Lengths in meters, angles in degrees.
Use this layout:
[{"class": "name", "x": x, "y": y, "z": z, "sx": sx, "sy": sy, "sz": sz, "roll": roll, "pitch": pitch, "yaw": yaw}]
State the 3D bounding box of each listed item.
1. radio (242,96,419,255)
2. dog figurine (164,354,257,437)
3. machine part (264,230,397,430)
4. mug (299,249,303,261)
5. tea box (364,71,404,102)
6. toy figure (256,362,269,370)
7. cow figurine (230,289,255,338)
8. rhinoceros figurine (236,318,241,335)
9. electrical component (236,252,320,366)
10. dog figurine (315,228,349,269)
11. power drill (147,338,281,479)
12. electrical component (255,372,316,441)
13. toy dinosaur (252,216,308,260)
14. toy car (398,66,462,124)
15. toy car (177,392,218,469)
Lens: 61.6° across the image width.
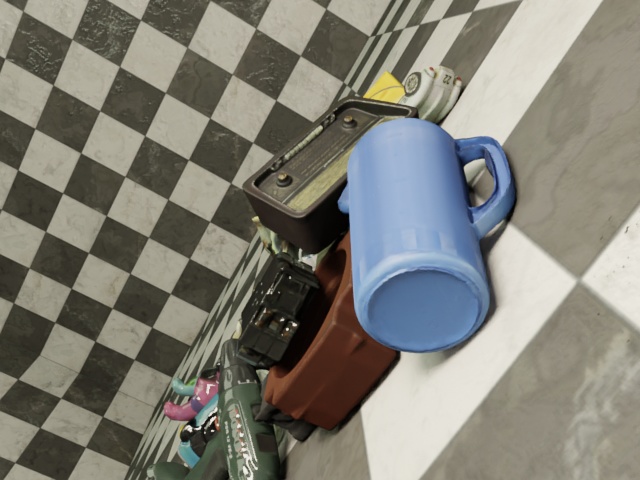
[{"class": "radio", "x": 0.019, "y": -0.095, "z": 0.704, "sx": 0.131, "sy": 0.073, "sz": 0.229, "roll": 27, "pitch": 60, "yaw": 39}, {"class": "dog figurine", "x": -0.178, "y": 0.305, "z": 1.041, "sx": 0.219, "sy": 0.191, "sz": 0.108, "roll": -23, "pitch": 18, "yaw": 12}, {"class": "machine part", "x": 0.021, "y": 0.103, "z": 0.641, "sx": 0.201, "sy": 0.087, "sz": 0.201, "roll": -58, "pitch": 11, "yaw": 25}, {"class": "mug", "x": -0.002, "y": -0.003, "z": 0.962, "sx": 0.109, "sy": 0.107, "sz": 0.081, "roll": -57, "pitch": 10, "yaw": 8}, {"class": "tea box", "x": 0.097, "y": -0.194, "z": 0.938, "sx": 0.169, "sy": 0.068, "sz": 0.098, "roll": -47, "pitch": 43, "yaw": 18}, {"class": "toy figure", "x": -0.058, "y": 0.149, "z": 0.911, "sx": 0.089, "sy": 0.082, "sz": 0.180, "roll": -47, "pitch": 20, "yaw": 50}, {"class": "cow figurine", "x": -0.135, "y": 0.172, "z": 1.201, "sx": 0.195, "sy": 0.085, "sz": 0.127, "roll": -60, "pitch": 5, "yaw": -5}, {"class": "rhinoceros figurine", "x": -0.106, "y": 0.171, "z": 1.059, "sx": 0.190, "sy": 0.073, "sz": 0.112, "roll": 8, "pitch": 88, "yaw": 64}, {"class": "electrical component", "x": -0.058, "y": 0.088, "z": 0.668, "sx": 0.134, "sy": 0.058, "sz": 0.115, "roll": -60, "pitch": 9, "yaw": 3}, {"class": "dog figurine", "x": 0.045, "y": -0.003, "z": 0.824, "sx": 0.172, "sy": 0.121, "sz": 0.190, "roll": 9, "pitch": -91, "yaw": -60}, {"class": "power drill", "x": -0.143, "y": 0.278, "z": 0.734, "sx": 0.207, "sy": 0.086, "sz": 0.232, "roll": -43, "pitch": 45, "yaw": 11}, {"class": "electrical component", "x": -0.036, "y": 0.197, "z": 0.709, "sx": 0.047, "sy": 0.075, "sz": 0.119, "roll": -56, "pitch": 9, "yaw": 28}, {"class": "toy dinosaur", "x": -0.069, "y": 0.003, "z": 1.218, "sx": 0.404, "sy": 0.131, "sz": 0.192, "roll": 104, "pitch": 150, "yaw": -67}, {"class": "toy car", "x": 0.140, "y": -0.184, "z": 0.839, "sx": 0.201, "sy": 0.073, "sz": 0.056, "roll": -52, "pitch": 42, "yaw": 41}, {"class": "toy car", "x": -0.154, "y": 0.310, "z": 0.893, "sx": 0.161, "sy": 0.109, "sz": 0.103, "roll": -56, "pitch": -10, "yaw": -20}]
